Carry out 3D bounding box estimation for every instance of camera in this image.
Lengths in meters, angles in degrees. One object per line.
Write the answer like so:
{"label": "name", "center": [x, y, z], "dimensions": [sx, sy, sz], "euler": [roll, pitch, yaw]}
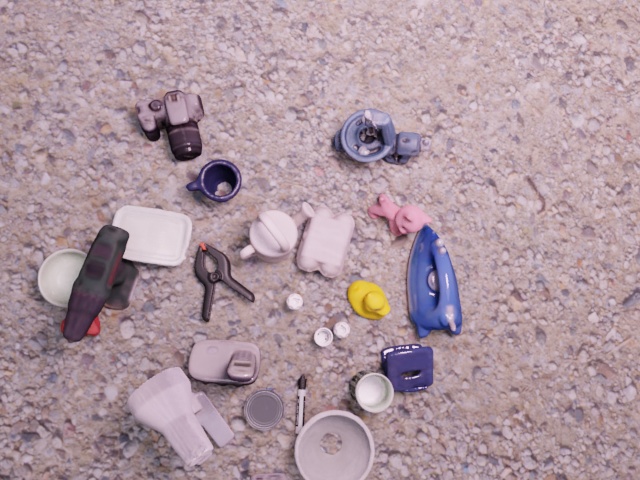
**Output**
{"label": "camera", "center": [-0.318, -0.246, 1.249], "dimensions": [0.143, 0.100, 0.137], "euler": [-13, 84, -8]}

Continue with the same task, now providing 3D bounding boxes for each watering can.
{"label": "watering can", "center": [-0.092, -0.018, 1.196], "dimensions": [0.101, 0.194, 0.173], "euler": [34, 80, -1]}

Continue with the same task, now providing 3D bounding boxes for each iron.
{"label": "iron", "center": [0.257, 0.082, 1.247], "dimensions": [0.118, 0.141, 0.258], "euler": [-5, 83, -6]}

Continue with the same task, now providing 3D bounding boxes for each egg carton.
{"label": "egg carton", "center": [0.012, 0.005, 1.267], "dimensions": [0.107, 0.069, 0.150], "euler": [16, 81, -4]}

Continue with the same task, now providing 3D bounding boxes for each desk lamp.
{"label": "desk lamp", "center": [-0.265, 0.350, 1.119], "dimensions": [0.118, 0.213, 0.203], "euler": [-38, 88, -9]}

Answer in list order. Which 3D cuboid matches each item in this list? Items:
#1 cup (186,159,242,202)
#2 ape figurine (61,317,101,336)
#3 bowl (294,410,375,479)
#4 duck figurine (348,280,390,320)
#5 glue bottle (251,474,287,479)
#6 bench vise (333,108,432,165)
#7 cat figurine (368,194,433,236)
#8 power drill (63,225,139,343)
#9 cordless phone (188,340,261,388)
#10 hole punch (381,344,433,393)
{"label": "cup", "center": [-0.227, -0.117, 1.245], "dimensions": [0.118, 0.095, 0.092], "euler": [-14, 84, -8]}
{"label": "ape figurine", "center": [-0.494, 0.175, 1.179], "dimensions": [0.078, 0.092, 0.076], "euler": [25, 81, -2]}
{"label": "bowl", "center": [0.028, 0.440, 1.209], "dimensions": [0.167, 0.074, 0.167], "euler": [1, 82, -6]}
{"label": "duck figurine", "center": [0.111, 0.131, 1.253], "dimensions": [0.104, 0.086, 0.077], "euler": [40, 80, 0]}
{"label": "glue bottle", "center": [-0.102, 0.505, 1.137], "dimensions": [0.078, 0.173, 0.037], "euler": [2, 82, -5]}
{"label": "bench vise", "center": [0.142, -0.238, 1.237], "dimensions": [0.207, 0.219, 0.121], "euler": [-11, 84, -7]}
{"label": "cat figurine", "center": [0.178, -0.057, 1.269], "dimensions": [0.128, 0.117, 0.067], "euler": [35, 80, 0]}
{"label": "power drill", "center": [-0.428, 0.089, 1.139], "dimensions": [0.075, 0.208, 0.230], "euler": [15, 81, -4]}
{"label": "cordless phone", "center": [-0.194, 0.252, 1.154], "dimensions": [0.147, 0.185, 0.094], "euler": [2, 82, -5]}
{"label": "hole punch", "center": [0.194, 0.279, 1.240], "dimensions": [0.109, 0.091, 0.101], "euler": [-7, 83, -7]}
